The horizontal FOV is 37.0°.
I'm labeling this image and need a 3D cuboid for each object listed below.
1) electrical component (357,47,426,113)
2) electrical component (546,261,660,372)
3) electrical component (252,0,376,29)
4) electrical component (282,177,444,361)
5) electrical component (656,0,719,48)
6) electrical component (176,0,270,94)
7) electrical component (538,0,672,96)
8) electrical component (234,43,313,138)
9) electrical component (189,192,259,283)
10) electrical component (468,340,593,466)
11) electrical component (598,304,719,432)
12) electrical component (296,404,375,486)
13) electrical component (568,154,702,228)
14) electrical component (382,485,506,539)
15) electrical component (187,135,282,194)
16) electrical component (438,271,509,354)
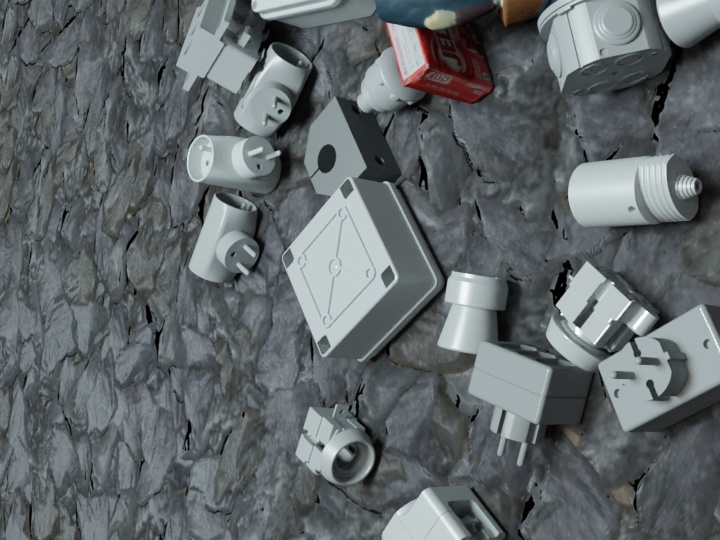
[{"bbox_3d":[0.022,-0.148,0.872,0.062,0.048,0.048,-30,63,51],"label":"electrical component"},{"bbox_3d":[0.153,0.032,0.696,0.055,0.048,0.066,-55,48,18],"label":"electrical component"},{"bbox_3d":[-0.039,-0.261,0.946,0.113,0.057,0.078,5,88,49],"label":"electrical component"},{"bbox_3d":[0.000,0.000,0.866,0.108,0.056,0.108,-48,52,34],"label":"electrical component"},{"bbox_3d":[0.215,-0.164,0.651,0.055,0.045,0.045,-15,74,47],"label":"electrical component"},{"bbox_3d":[-0.123,-0.218,0.998,0.078,0.063,0.121,-51,21,32],"label":"electrical component"},{"bbox_3d":[0.158,-0.149,0.689,0.080,0.080,0.051,-22,74,45],"label":"electrical component"},{"bbox_3d":[-0.080,-0.156,0.974,0.077,0.044,0.079,-57,18,27],"label":"electrical component"},{"bbox_3d":[-0.121,-0.023,1.017,0.079,0.043,0.077,40,114,44],"label":"electrical component"},{"bbox_3d":[0.111,0.094,0.733,0.066,0.047,0.076,21,101,48],"label":"electrical component"},{"bbox_3d":[0.179,0.059,0.638,0.083,0.076,0.047,-39,57,39],"label":"electrical component"},{"bbox_3d":[-0.019,0.144,0.877,0.055,0.048,0.066,34,110,54],"label":"electrical component"},{"bbox_3d":[0.178,-0.050,0.680,0.081,0.043,0.043,-1,84,49],"label":"electrical component"},{"bbox_3d":[0.053,0.203,0.782,0.055,0.050,0.089,50,121,40],"label":"electrical component"},{"bbox_3d":[-0.104,-0.100,0.982,0.079,0.077,0.043,-13,75,47],"label":"electrical component"},{"bbox_3d":[0.082,0.031,0.777,0.045,0.045,0.055,11,93,49],"label":"electrical component"}]
